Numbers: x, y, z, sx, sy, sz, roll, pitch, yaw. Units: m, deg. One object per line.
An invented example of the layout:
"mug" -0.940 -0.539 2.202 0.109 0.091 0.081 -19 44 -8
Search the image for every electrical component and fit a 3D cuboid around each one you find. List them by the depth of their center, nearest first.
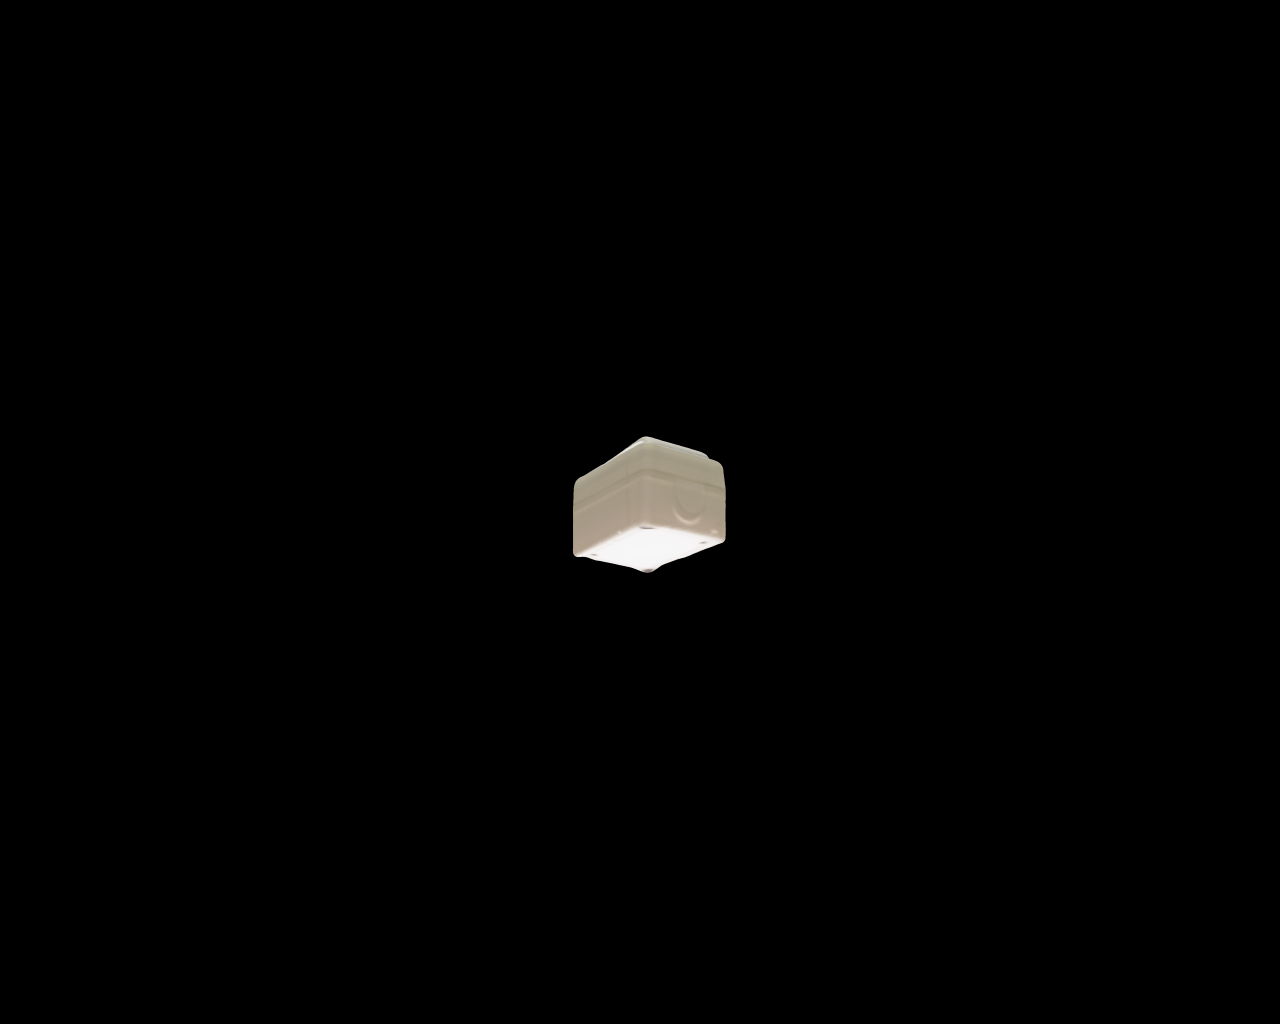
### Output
"electrical component" 0.001 -0.003 0.650 0.062 0.061 0.096 14 -24 -33
